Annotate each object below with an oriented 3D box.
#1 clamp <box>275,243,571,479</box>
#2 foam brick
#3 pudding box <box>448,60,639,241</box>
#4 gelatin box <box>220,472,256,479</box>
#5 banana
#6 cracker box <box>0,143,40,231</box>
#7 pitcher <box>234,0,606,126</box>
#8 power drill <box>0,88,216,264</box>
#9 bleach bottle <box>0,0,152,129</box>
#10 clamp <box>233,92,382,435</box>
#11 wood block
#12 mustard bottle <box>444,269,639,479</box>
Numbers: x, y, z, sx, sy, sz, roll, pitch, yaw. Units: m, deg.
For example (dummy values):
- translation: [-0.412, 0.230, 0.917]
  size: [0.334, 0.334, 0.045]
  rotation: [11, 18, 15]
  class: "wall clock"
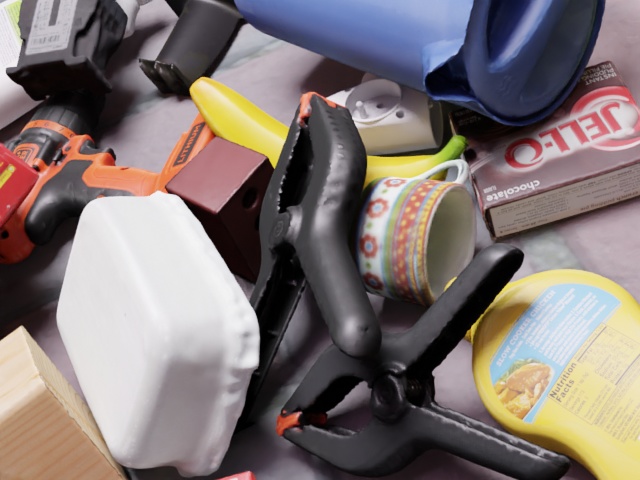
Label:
- translation: [0.048, 0.070, 0.565]
  size: [0.172, 0.039, 0.120]
  rotation: [-11, 68, 35]
  class: "clamp"
- translation: [-0.054, -0.019, 0.699]
  size: [0.051, 0.078, 0.053]
  rotation: [25, 64, 38]
  class: "foam brick"
- translation: [0.147, -0.057, 0.670]
  size: [0.113, 0.039, 0.090]
  rotation: [-19, 47, 8]
  class: "pudding box"
- translation: [-0.070, 0.173, 0.575]
  size: [0.089, 0.030, 0.073]
  rotation: [-17, 49, 10]
  class: "gelatin box"
- translation: [0.002, -0.058, 0.708]
  size: [0.198, 0.070, 0.037]
  rotation: [14, 22, 19]
  class: "banana"
- translation: [-0.289, -0.008, 0.731]
  size: [0.164, 0.072, 0.214]
  rotation: [-54, 26, -11]
  class: "cracker box"
- translation: [0.060, -0.172, 0.701]
  size: [0.243, 0.148, 0.145]
  rotation: [25, 104, 42]
  class: "pitcher"
- translation: [-0.149, -0.061, 0.792]
  size: [0.188, 0.057, 0.184]
  rotation: [-1, 51, 25]
  class: "power drill"
- translation: [-0.247, -0.153, 0.890]
  size: [0.251, 0.068, 0.102]
  rotation: [-28, 67, 0]
  class: "bleach bottle"
- translation: [-0.004, 0.001, 0.610]
  size: [0.165, 0.036, 0.210]
  rotation: [-28, 46, 55]
  class: "clamp"
- translation: [-0.221, 0.156, 0.598]
  size: [0.206, 0.090, 0.090]
  rotation: [-36, 27, -9]
  class: "wood block"
- translation: [0.137, 0.069, 0.552]
  size: [0.192, 0.058, 0.096]
  rotation: [34, 85, 40]
  class: "mustard bottle"
